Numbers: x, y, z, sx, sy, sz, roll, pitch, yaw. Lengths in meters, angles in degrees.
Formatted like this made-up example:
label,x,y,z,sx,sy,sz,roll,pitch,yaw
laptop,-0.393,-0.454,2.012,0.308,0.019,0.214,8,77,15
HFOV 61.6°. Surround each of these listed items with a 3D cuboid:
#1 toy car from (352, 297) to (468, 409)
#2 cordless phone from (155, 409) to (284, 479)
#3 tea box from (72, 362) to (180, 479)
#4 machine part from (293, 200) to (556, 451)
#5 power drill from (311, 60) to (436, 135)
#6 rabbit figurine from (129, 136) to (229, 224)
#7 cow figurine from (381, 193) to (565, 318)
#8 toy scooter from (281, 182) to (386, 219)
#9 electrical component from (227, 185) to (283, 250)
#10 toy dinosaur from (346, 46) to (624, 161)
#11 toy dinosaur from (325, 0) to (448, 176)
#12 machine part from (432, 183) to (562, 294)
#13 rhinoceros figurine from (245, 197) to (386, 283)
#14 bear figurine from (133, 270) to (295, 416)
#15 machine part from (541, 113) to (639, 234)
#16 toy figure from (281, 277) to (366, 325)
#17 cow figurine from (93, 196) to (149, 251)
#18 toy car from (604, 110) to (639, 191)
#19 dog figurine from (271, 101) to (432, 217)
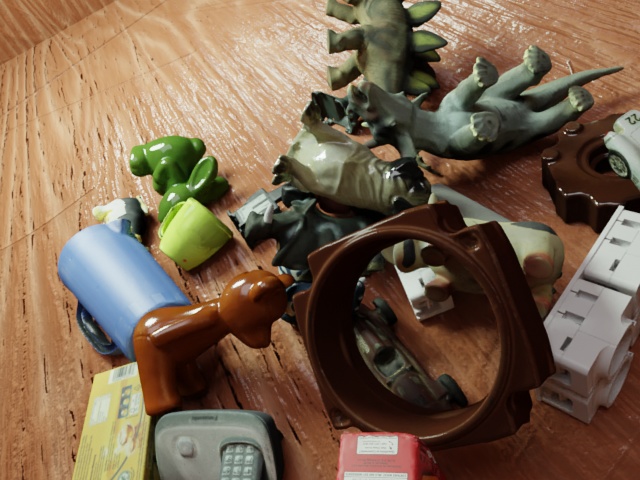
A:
label,x,y,z,sx,sy,sz,roll,pitch,yaw
toy car,0.078,0.139,0.607,0.089,0.053,0.202,-35,44,-3
cordless phone,-0.115,0.273,0.554,0.147,0.088,0.184,-8,50,20
tea box,-0.230,0.238,0.653,0.098,0.068,0.170,-18,44,10
machine part,0.085,0.079,0.483,0.201,0.087,0.201,-23,81,29
power drill,0.086,-0.294,1.012,0.207,0.085,0.232,-35,45,-19
rabbit figurine,-0.249,-0.096,0.980,0.159,0.121,0.170,-16,61,3
cow figurine,0.154,0.008,0.570,0.195,0.085,0.127,6,30,32
toy scooter,0.040,-0.085,0.825,0.184,0.075,0.135,4,26,17
electrical component,-0.085,-0.047,0.871,0.119,0.047,0.075,-35,43,-9
toy dinosaur,0.233,-0.168,0.759,0.405,0.131,0.192,-10,-9,-26
toy dinosaur,0.107,-0.317,0.895,0.199,0.105,0.471,-4,74,3
machine part,0.192,-0.004,0.668,0.079,0.079,0.243,-39,43,-12
rhinoceros figurine,-0.001,-0.002,0.697,0.190,0.073,0.112,3,80,-14
bear figurine,-0.117,0.115,0.647,0.196,0.120,0.132,-16,88,5
machine part,0.372,-0.089,0.675,0.179,0.056,0.179,-13,46,14
toy figure,0.003,0.077,0.669,0.154,0.057,0.064,-13,30,51
cow figurine,-0.346,-0.015,0.963,0.098,0.068,0.167,-26,43,-7
toy car,0.387,-0.054,0.570,0.073,0.056,0.202,-33,80,2
dog figurine,0.044,-0.083,0.713,0.121,0.190,0.172,-61,4,11
